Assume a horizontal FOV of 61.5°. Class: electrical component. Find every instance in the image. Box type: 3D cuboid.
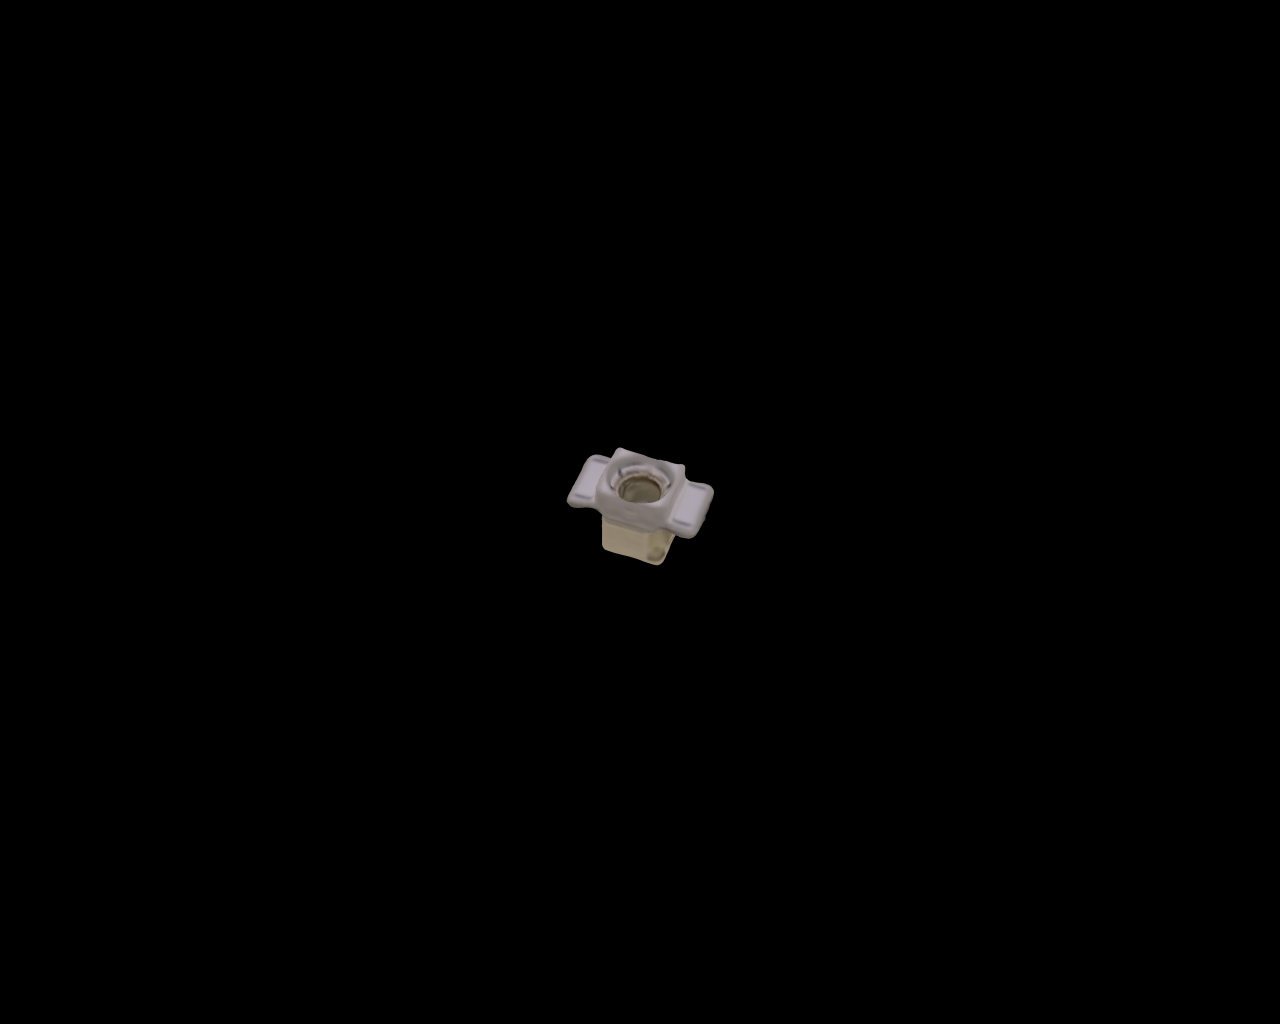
[{"bbox_3d":[0.001,-0.003,0.650,0.081,0.042,0.063,17,-39,14],"label":"electrical component"}]
